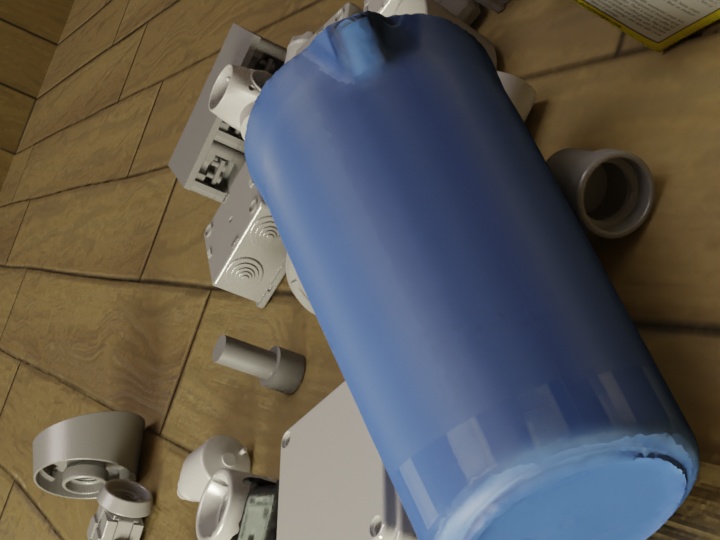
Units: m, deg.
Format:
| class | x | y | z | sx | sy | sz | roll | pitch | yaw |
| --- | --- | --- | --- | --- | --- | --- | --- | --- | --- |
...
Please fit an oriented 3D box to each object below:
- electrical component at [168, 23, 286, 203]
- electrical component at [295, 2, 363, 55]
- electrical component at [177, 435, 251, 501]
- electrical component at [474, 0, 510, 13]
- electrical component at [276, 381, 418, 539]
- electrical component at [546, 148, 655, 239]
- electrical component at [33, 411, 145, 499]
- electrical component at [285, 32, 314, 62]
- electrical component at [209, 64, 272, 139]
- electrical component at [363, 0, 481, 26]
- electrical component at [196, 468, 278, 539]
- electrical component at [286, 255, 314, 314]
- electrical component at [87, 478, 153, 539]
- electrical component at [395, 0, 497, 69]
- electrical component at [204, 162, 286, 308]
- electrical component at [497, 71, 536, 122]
| class | x | y | z | sx | sy | sz | roll | pitch | yaw |
| --- | --- | --- | --- | --- | --- | --- | --- | --- | --- |
| electrical component | -0.112 | -0.142 | 0.996 | 0.150 | 0.062 | 0.089 | -63 | 26 | 9 |
| electrical component | -0.017 | -0.145 | 0.827 | 0.100 | 0.048 | 0.099 | -30 | 44 | 52 |
| electrical component | -0.112 | 0.150 | 0.785 | 0.078 | 0.040 | 0.040 | -40 | 37 | 45 |
| electrical component | 0.083 | -0.220 | 0.683 | 0.050 | 0.056 | 0.089 | -28 | 46 | 53 |
| electrical component | 0.006 | 0.116 | 0.562 | 0.109 | 0.056 | 0.108 | -44 | 34 | 40 |
| electrical component | 0.109 | -0.038 | 0.505 | 0.040 | 0.040 | 0.046 | -66 | 21 | 4 |
| electrical component | -0.246 | 0.166 | 0.975 | 0.099 | 0.099 | 0.064 | -43 | 41 | 42 |
| electrical component | -0.043 | -0.164 | 0.902 | 0.043 | 0.043 | 0.062 | -26 | 49 | 55 |
| electrical component | -0.084 | -0.130 | 0.914 | 0.044 | 0.077 | 0.079 | -52 | 30 | 29 |
| electrical component | 0.043 | -0.192 | 0.742 | 0.061 | 0.061 | 0.096 | -49 | 24 | 34 |
| electrical component | -0.075 | 0.158 | 0.697 | 0.055 | 0.047 | 0.055 | -44 | 34 | 41 |
| electrical component | 0.000 | 0.000 | 0.643 | 0.080 | 0.080 | 0.051 | -62 | 31 | 11 |
| electrical component | -0.204 | 0.211 | 0.913 | 0.066 | 0.048 | 0.055 | 42 | 115 | 64 |
| electrical component | 0.039 | -0.117 | 0.677 | 0.099 | 0.064 | 0.099 | -44 | 34 | 41 |
| electrical component | -0.084 | -0.033 | 0.869 | 0.099 | 0.048 | 0.099 | -57 | 27 | 22 |
| electrical component | 0.071 | -0.078 | 0.604 | 0.045 | 0.045 | 0.055 | -12 | 60 | 60 |
